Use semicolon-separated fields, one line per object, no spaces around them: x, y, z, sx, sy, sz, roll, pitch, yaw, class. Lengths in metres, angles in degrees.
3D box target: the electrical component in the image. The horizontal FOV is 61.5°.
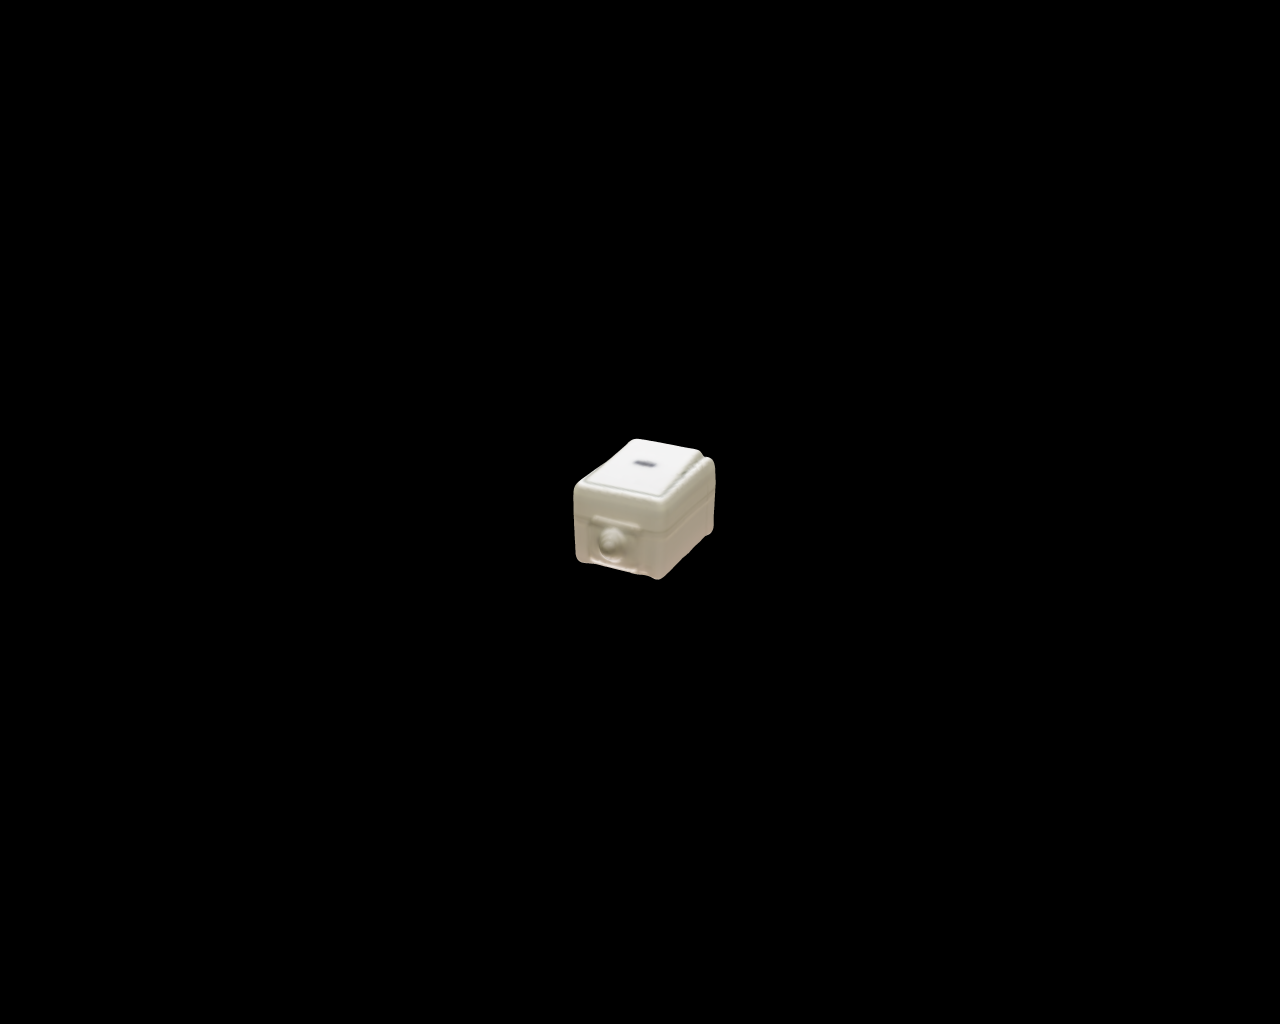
0.001;-0.003;0.650;0.062;0.061;0.096;12;27;25;electrical component
